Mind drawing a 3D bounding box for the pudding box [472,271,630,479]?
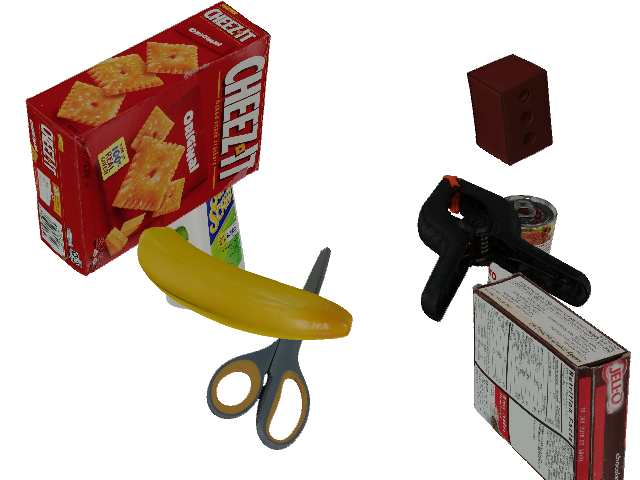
[{"bbox_3d":[0.129,0.082,0.611,0.039,0.090,0.114,-13,26,-20],"label":"pudding box"}]

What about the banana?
[{"bbox_3d":[-0.066,0.024,0.698,0.069,0.037,0.198,-20,32,-35],"label":"banana"}]

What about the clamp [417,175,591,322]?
[{"bbox_3d":[0.129,0.003,0.800,0.120,0.039,0.171,4,35,-4],"label":"clamp"}]

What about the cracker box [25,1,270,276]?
[{"bbox_3d":[-0.142,-0.087,0.920,0.072,0.164,0.213,38,53,24],"label":"cracker box"}]

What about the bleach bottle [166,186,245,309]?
[{"bbox_3d":[-0.134,-0.059,1.132,0.068,0.251,0.102,5,26,22],"label":"bleach bottle"}]

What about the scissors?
[{"bbox_3d":[-0.044,0.084,0.928,0.096,0.201,0.016,10,-33,-8],"label":"scissors"}]

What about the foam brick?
[{"bbox_3d":[0.172,-0.119,0.963,0.053,0.078,0.051,-26,36,-16],"label":"foam brick"}]

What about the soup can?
[{"bbox_3d":[0.222,0.010,1.179,0.068,0.102,0.068,0,31,0],"label":"soup can"}]
